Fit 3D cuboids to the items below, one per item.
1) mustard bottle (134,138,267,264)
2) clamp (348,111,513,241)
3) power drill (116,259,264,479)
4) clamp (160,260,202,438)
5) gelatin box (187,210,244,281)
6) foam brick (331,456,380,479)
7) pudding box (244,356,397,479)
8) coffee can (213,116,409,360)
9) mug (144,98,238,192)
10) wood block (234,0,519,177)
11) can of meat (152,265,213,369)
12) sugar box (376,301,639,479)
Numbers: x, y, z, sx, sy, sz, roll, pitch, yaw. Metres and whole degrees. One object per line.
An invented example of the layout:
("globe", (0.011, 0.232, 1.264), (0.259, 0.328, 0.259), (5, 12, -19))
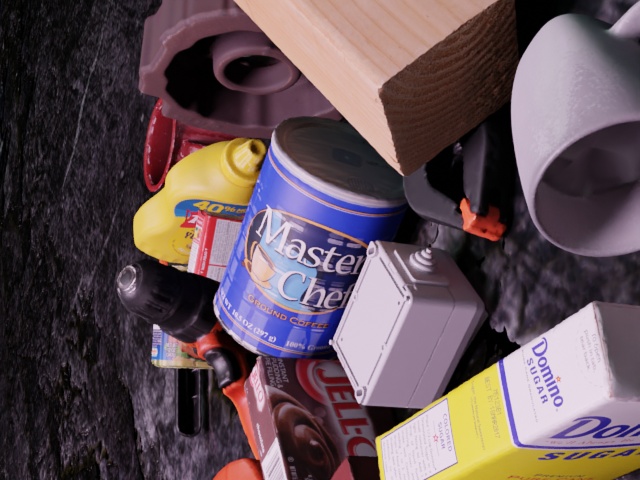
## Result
("mustard bottle", (-0.092, -0.038, 0.937), (0.192, 0.096, 0.058), (-41, 48, 55))
("clamp", (0.079, -0.075, 0.654), (0.120, 0.039, 0.171), (-61, 39, 29))
("power drill", (-0.062, 0.109, 0.761), (0.057, 0.184, 0.188), (-35, 53, 23))
("clamp", (-0.131, 0.081, 1.056), (0.210, 0.036, 0.165), (-128, 51, -59))
("gelatin box", (-0.060, 0.019, 0.861), (0.030, 0.089, 0.073), (28, 108, 64))
("foam brick", (0.045, 0.160, 0.612), (0.053, 0.078, 0.051), (-107, 33, -42))
("pudding box", (0.006, 0.130, 0.690), (0.039, 0.089, 0.113), (118, 147, -41))
("coffee can", (-0.005, 0.001, 0.732), (0.103, 0.102, 0.140), (-116, 41, -50))
("mug", (-0.111, -0.085, 1.007), (0.117, 0.081, 0.093), (-164, 82, -65))
("wood block", (0.015, -0.147, 0.621), (0.206, 0.090, 0.091), (49, 172, 30))
("can of meat", (-0.091, 0.067, 0.902), (0.058, 0.102, 0.084), (171, 103, -65))
("sugar box", (0.108, 0.084, 0.481), (0.176, 0.093, 0.048), (136, 135, -54))
